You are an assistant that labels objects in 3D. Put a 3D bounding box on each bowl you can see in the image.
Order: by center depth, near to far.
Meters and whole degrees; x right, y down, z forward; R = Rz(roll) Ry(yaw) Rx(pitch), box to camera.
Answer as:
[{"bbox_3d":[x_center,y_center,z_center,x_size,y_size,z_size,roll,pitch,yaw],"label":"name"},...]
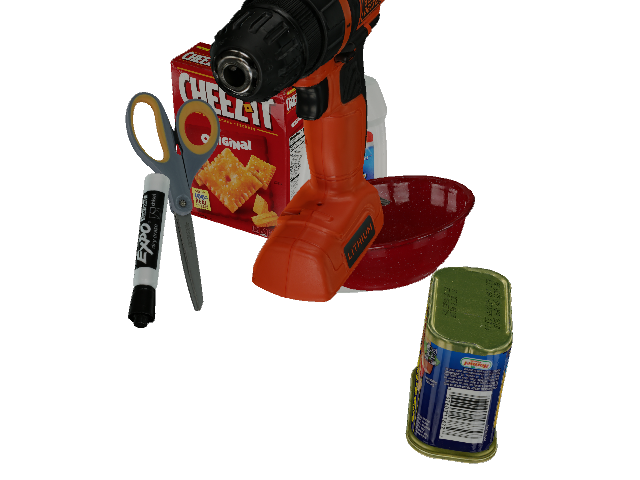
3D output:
[{"bbox_3d":[0.051,-0.002,0.892,0.162,0.055,0.162,-10,21,4],"label":"bowl"}]

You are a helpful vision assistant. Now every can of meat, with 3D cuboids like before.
[{"bbox_3d":[0.089,0.075,0.675,0.057,0.084,0.102,8,28,4],"label":"can of meat"}]

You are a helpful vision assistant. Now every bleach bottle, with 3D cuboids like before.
[{"bbox_3d":[0.017,-0.070,1.096,0.102,0.251,0.068,0,25,1],"label":"bleach bottle"}]

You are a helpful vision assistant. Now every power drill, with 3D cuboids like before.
[{"bbox_3d":[-0.004,-0.062,0.584,0.057,0.188,0.184,15,36,19],"label":"power drill"}]

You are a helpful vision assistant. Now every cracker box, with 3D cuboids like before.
[{"bbox_3d":[-0.094,-0.115,1.298,0.164,0.214,0.072,18,38,24],"label":"cracker box"}]

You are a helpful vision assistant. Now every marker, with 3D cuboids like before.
[{"bbox_3d":[-0.123,0.007,0.768,0.020,0.121,0.020,1,-30,1],"label":"marker"}]

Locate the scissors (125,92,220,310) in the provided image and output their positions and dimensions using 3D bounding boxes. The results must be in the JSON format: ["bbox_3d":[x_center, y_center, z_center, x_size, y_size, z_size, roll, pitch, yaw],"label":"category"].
[{"bbox_3d":[-0.112,-0.045,0.966,0.096,0.202,0.016,-23,-4,-28],"label":"scissors"}]
